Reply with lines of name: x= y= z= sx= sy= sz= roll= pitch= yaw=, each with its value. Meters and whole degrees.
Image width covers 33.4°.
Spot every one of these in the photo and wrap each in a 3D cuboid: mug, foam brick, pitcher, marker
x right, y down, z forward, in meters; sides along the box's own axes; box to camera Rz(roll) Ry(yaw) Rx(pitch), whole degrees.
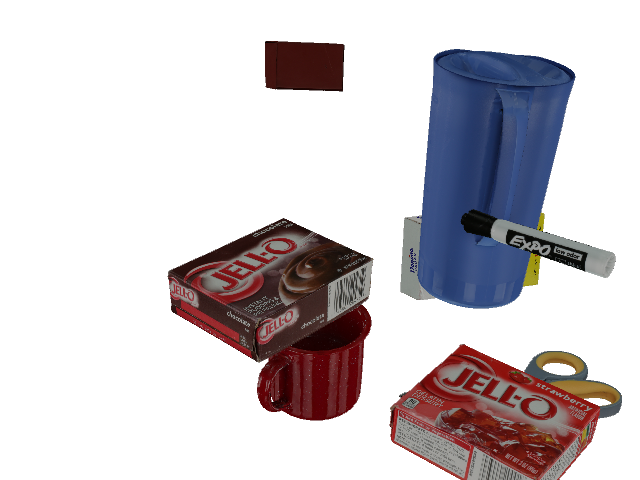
mug: x=-0.011 y=0.106 z=0.917 sx=0.093 sy=0.081 sz=0.117 roll=23 pitch=38 yaw=30
foam brick: x=-0.018 y=-0.189 z=1.159 sx=0.078 sy=0.051 sz=0.053 roll=0 pitch=11 yaw=-15
pitcher: x=0.162 y=-0.056 z=1.039 sx=0.145 sy=0.243 sz=0.148 roll=25 pitch=31 yaw=38
marker: x=0.157 y=0.000 z=0.787 sx=0.121 sy=0.020 sz=0.020 roll=20 pitch=12 yaw=34

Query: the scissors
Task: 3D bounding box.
scissors: x=0.165 y=0.122 z=0.943 sx=0.201 sy=0.016 sz=0.096 roll=7 pitch=27 yaw=-5

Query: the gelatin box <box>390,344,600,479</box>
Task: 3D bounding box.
gelatin box: x=0.093 y=0.098 z=0.575 sx=0.089 sy=0.030 sz=0.073 roll=24 pitch=37 yaw=30

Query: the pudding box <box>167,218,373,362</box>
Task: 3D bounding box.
pudding box: x=-0.033 y=0.031 z=0.731 sx=0.090 sy=0.039 sz=0.113 roll=26 pitch=36 yaw=37

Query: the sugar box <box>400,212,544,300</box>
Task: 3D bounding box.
sugar box: x=0.180 y=0.014 z=1.256 sx=0.175 sy=0.093 sz=0.048 roll=-7 pitch=17 yaw=-30
